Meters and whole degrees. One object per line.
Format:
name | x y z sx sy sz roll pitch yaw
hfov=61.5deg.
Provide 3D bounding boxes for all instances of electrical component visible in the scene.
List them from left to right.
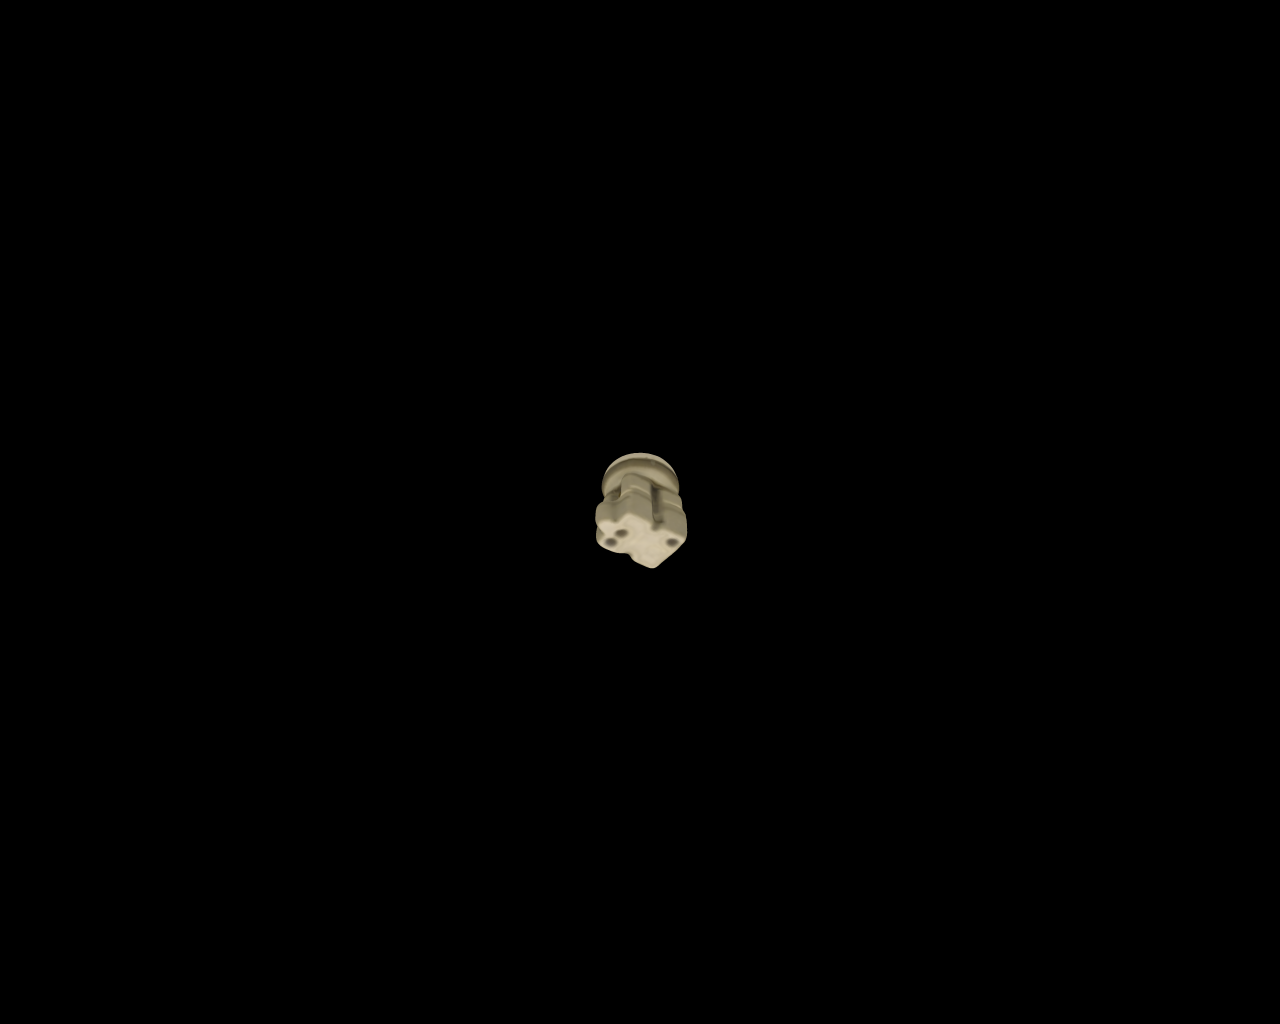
electrical component | 0.001 -0.003 0.650 0.066 0.055 0.048 26 -49 -25
